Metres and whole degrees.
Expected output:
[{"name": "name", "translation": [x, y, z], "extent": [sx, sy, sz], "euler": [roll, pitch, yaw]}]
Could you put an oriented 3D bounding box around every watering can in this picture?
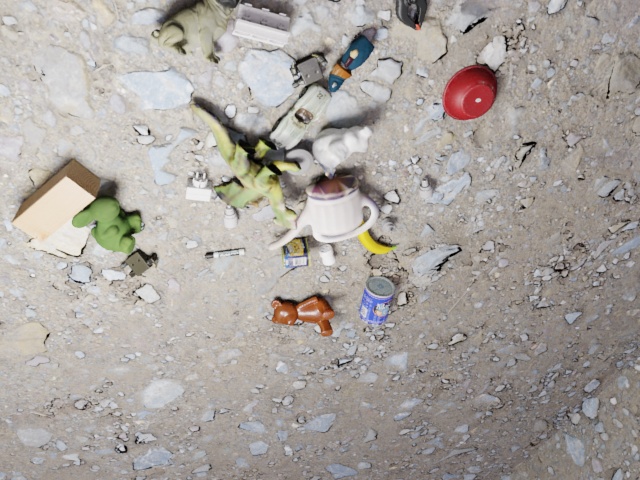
[{"name": "watering can", "translation": [0.005, -0.076, 1.509], "extent": [0.348, 0.106, 0.219], "euler": [-13, -52, -5]}]

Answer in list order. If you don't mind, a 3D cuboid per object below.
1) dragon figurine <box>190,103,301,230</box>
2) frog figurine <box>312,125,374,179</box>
[{"name": "dragon figurine", "translation": [-0.210, -0.170, 1.379], "extent": [0.408, 0.125, 0.238], "euler": [36, -52, -9]}, {"name": "frog figurine", "translation": [0.059, -0.258, 1.360], "extent": [0.122, 0.140, 0.157], "euler": [46, -50, -7]}]
